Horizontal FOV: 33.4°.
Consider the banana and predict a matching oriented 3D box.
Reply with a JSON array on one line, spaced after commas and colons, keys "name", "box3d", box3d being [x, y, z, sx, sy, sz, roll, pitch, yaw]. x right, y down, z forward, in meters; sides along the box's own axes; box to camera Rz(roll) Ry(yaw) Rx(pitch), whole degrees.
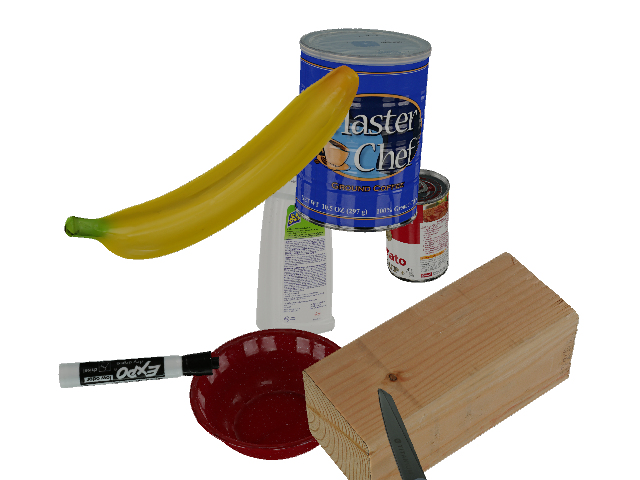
[{"name": "banana", "box3d": [-0.057, -0.038, 0.659, 0.198, 0.037, 0.069, -31, -18, -1]}]

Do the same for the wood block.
[{"name": "wood block", "box3d": [0.097, 0.108, 0.861, 0.205, 0.090, 0.091, -28, 50, -20]}]

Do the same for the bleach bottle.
[{"name": "bleach bottle", "box3d": [-0.025, -0.006, 1.326, 0.102, 0.251, 0.068, -8, 22, -33]}]

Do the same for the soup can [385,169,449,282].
[{"name": "soup can", "box3d": [0.103, -0.015, 1.129, 0.068, 0.102, 0.068, -3, 33, 2]}]

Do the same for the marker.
[{"name": "marker", "box3d": [-0.138, 0.099, 0.818, 0.121, 0.020, 0.020, -4, 0, -6]}]

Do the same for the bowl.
[{"name": "bowl", "box3d": [-0.042, 0.157, 1.027, 0.162, 0.055, 0.162, -3, 37, 2]}]

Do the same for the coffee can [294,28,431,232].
[{"name": "coffee can", "box3d": [0.032, -0.090, 0.855, 0.103, 0.140, 0.103, 2, 22, -1]}]

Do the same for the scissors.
[{"name": "scissors", "box3d": [0.077, 0.154, 0.603, 0.096, 0.016, 0.201, 7, 32, 1]}]
